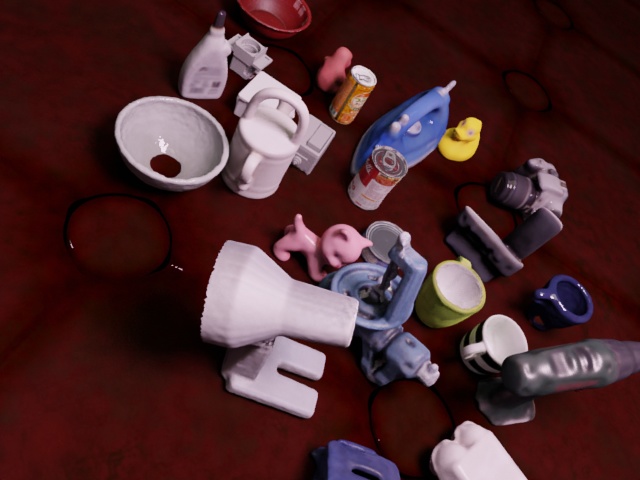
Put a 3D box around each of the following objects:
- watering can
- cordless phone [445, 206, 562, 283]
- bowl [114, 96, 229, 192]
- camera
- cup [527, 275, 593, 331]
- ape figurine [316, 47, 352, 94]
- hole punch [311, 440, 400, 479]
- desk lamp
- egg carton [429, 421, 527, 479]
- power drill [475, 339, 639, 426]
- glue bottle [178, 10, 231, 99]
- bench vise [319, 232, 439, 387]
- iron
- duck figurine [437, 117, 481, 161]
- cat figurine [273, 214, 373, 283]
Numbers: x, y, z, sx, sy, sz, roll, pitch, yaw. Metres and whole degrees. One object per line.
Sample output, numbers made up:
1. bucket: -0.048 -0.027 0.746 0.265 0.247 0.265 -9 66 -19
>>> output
1. watering can: -0.080 -0.164 0.883 0.101 0.194 0.173 10 55 -21
2. cordless phone: 0.323 -0.022 1.000 0.147 0.185 0.094 47 50 8
3. bowl: -0.226 -0.132 0.865 0.168 0.074 0.167 14 54 -19
4. camera: 0.421 -0.109 1.165 0.137 0.100 0.143 16 53 -17
5. cup: 0.401 0.118 1.004 0.118 0.095 0.091 10 55 -21
6. ape figurine: 0.034 -0.338 1.126 0.076 0.092 0.077 -19 69 -35
7. hole punch: 0.045 0.300 0.701 0.109 0.091 0.101 24 51 -11
8. desk lamp: -0.055 0.109 0.699 0.203 0.213 0.118 23 51 -11
9. egg carton: 0.220 0.333 0.783 0.107 0.069 0.150 -27 73 -37
10. power drill: 0.339 0.204 0.840 0.230 0.208 0.075 1 58 -27
11. glue bottle: -0.180 -0.304 0.940 0.078 0.173 0.037 -5 61 -30
12. bench vise: 0.108 0.091 0.790 0.207 0.219 0.122 39 50 2
13. iron: 0.163 -0.213 1.076 0.118 0.141 0.259 45 50 7
14. duck figurine: 0.301 -0.217 1.186 0.105 0.086 0.077 -20 69 -35
15. cat figurine: 0.008 0.003 0.865 0.128 0.117 0.067 30 50 -6
